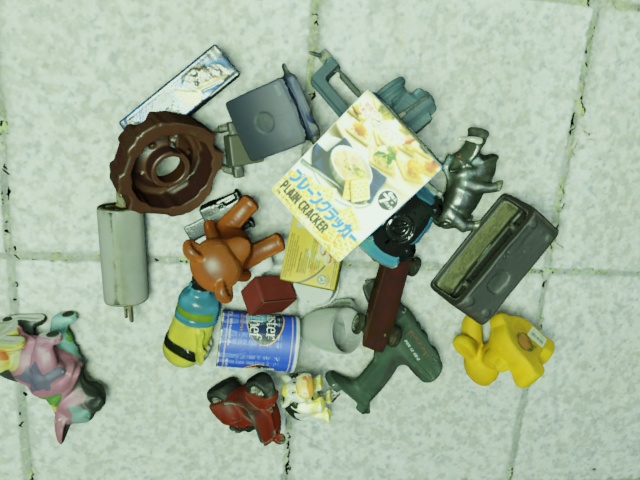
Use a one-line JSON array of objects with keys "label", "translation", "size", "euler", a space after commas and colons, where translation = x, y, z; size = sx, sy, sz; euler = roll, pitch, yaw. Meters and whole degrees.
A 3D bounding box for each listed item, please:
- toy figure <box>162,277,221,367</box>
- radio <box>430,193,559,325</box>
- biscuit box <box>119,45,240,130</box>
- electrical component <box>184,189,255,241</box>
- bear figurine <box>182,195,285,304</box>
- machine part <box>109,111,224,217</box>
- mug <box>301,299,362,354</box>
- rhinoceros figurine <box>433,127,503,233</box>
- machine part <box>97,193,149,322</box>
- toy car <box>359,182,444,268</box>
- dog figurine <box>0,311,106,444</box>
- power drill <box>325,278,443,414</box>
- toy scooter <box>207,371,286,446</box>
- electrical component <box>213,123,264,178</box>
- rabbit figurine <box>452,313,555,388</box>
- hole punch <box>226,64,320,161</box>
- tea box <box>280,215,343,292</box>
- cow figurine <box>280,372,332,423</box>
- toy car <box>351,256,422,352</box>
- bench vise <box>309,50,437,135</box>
[{"label": "toy figure", "translation": [-0.227, 0.143, 0.963], "size": [0.089, 0.082, 0.180], "euler": [16, 110, 7]}, {"label": "radio", "translation": [0.315, 0.034, 0.981], "size": [0.073, 0.131, 0.229], "euler": [34, 98, -17]}, {"label": "biscuit box", "translation": [-0.226, -0.229, 0.872], "size": [0.203, 0.063, 0.059], "euler": [-38, 105, 3]}, {"label": "electrical component", "translation": [-0.181, -0.033, 0.939], "size": [0.119, 0.048, 0.074], "euler": [-24, 106, -3]}, {"label": "bear figurine", "translation": [-0.132, 0.011, 0.826], "size": [0.132, 0.196, 0.120], "euler": [-36, 96, -1]}, {"label": "machine part", "translation": [-0.243, -0.119, 0.853], "size": [0.179, 0.056, 0.179], "euler": [-26, 141, -24]}, {"label": "mug", "translation": [0.016, 0.154, 0.990], "size": [0.080, 0.107, 0.109], "euler": [44, 55, -33]}, {"label": "rhinoceros figurine", "translation": [0.264, -0.107, 0.972], "size": [0.112, 0.073, 0.190], "euler": [18, 104, -1]}, {"label": "machine part", "translation": [-0.336, 0.023, 0.917], "size": [0.079, 0.079, 0.243], "euler": [-2, 105, -8]}, {"label": "toy car", "translation": [0.129, -0.042, 0.926], "size": [0.109, 0.103, 0.161], "euler": [33, 98, -22]}, {"label": "dog figurine", "translation": [-0.483, 0.245, 0.942], "size": [0.192, 0.108, 0.219], "euler": [-4, 108, -8]}, {"label": "power drill", "translation": [0.106, 0.215, 1.033], "size": [0.232, 0.086, 0.207], "euler": [44, 88, -8]}, {"label": "toy scooter", "translation": [-0.126, 0.316, 0.983], "size": [0.184, 0.075, 0.135], "euler": [-23, 97, 42]}, {"label": "electrical component", "translation": [-0.140, -0.158, 0.915], "size": [0.078, 0.045, 0.102], "euler": [-22, 112, -32]}, {"label": "rabbit figurine", "translation": [0.333, 0.223, 1.036], "size": [0.162, 0.122, 0.173], "euler": [36, 139, 5]}, {"label": "hole punch", "translation": [-0.076, -0.194, 0.860], "size": [0.092, 0.116, 0.142], "euler": [-32, 107, -36]}, {"label": "tea box", "translation": [-0.002, -0.003, 0.925], "size": [0.098, 0.068, 0.169], "euler": [13, 85, 7]}, {"label": "cow figurine", "translation": [-0.037, 0.290, 1.001], "size": [0.098, 0.068, 0.167], "euler": [-7, 144, 13]}, {"label": "toy car", "translation": [0.118, 0.099, 0.967], "size": [0.089, 0.053, 0.202], "euler": [22, 75, -17]}, {"label": "bench vise", "translation": [0.061, -0.206, 0.895], "size": [0.223, 0.129, 0.240], "euler": [-41, 86, 14]}]
